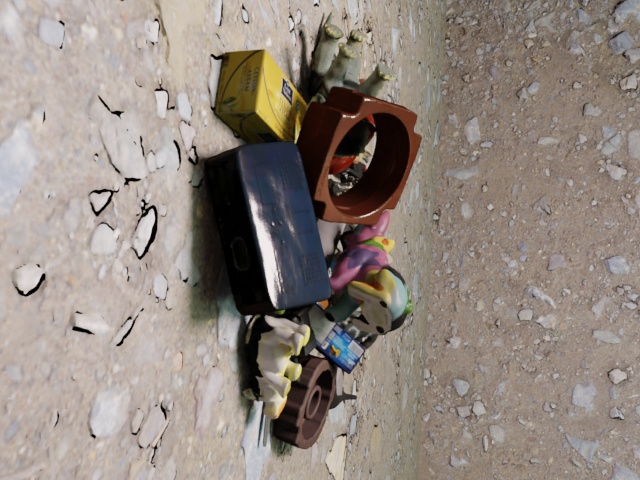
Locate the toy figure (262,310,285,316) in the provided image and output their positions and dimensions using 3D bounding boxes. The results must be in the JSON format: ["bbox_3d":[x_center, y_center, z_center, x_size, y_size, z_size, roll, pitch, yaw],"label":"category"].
[{"bbox_3d":[-0.067,0.072,0.840,0.180,0.089,0.082,9,92,-73],"label":"toy figure"}]

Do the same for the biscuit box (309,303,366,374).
[{"bbox_3d":[0.007,0.175,0.998,0.059,0.063,0.202,-53,132,-13],"label":"biscuit box"}]

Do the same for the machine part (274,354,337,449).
[{"bbox_3d":[-0.026,0.300,1.006,0.179,0.056,0.179,11,90,-67],"label":"machine part"}]

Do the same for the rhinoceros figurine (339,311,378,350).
[{"bbox_3d":[0.057,0.181,1.153,0.190,0.112,0.073,12,43,-35],"label":"rhinoceros figurine"}]

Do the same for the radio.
[{"bbox_3d":[-0.069,-0.016,0.731,0.131,0.073,0.229,-12,87,-51],"label":"radio"}]

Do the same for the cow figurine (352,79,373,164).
[{"bbox_3d":[0.075,-0.258,1.229,0.127,0.086,0.195,55,40,-51],"label":"cow figurine"}]

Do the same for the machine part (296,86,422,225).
[{"bbox_3d":[0.055,-0.130,0.858,0.201,0.087,0.201,2,115,-43],"label":"machine part"}]

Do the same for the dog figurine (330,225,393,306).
[{"bbox_3d":[0.047,0.056,1.192,0.121,0.190,0.172,-10,62,-33],"label":"dog figurine"}]

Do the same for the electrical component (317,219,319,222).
[{"bbox_3d":[-0.041,-0.069,0.948,0.134,0.058,0.114,-69,155,-43],"label":"electrical component"}]

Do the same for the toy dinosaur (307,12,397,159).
[{"bbox_3d":[0.028,-0.287,1.013,0.192,0.131,0.405,-57,-158,29],"label":"toy dinosaur"}]

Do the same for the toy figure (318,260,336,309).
[{"bbox_3d":[-0.004,0.108,1.075,0.058,0.064,0.154,-49,-165,55],"label":"toy figure"}]

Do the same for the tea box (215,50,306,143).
[{"bbox_3d":[-0.082,-0.195,0.799,0.169,0.068,0.098,30,64,-68],"label":"tea box"}]

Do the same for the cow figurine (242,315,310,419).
[{"bbox_3d":[-0.081,0.198,0.837,0.068,0.098,0.167,-41,150,-69],"label":"cow figurine"}]

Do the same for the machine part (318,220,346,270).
[{"bbox_3d":[-0.002,-0.003,1.027,0.243,0.079,0.079,-65,151,-53],"label":"machine part"}]

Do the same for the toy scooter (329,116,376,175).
[{"bbox_3d":[0.065,-0.214,1.089,0.184,0.075,0.135,-47,176,-7],"label":"toy scooter"}]

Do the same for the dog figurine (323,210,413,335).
[{"bbox_3d":[0.099,0.046,0.941,0.219,0.192,0.108,-52,138,-37],"label":"dog figurine"}]

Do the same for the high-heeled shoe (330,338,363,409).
[{"bbox_3d":[0.022,0.253,1.197,0.145,0.086,0.249,22,48,-37],"label":"high-heeled shoe"}]

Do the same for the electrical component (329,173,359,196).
[{"bbox_3d":[0.037,-0.112,1.124,0.102,0.078,0.045,-41,148,-61],"label":"electrical component"}]

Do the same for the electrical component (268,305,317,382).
[{"bbox_3d":[-0.046,0.169,0.886,0.048,0.075,0.119,-30,110,-63],"label":"electrical component"}]
